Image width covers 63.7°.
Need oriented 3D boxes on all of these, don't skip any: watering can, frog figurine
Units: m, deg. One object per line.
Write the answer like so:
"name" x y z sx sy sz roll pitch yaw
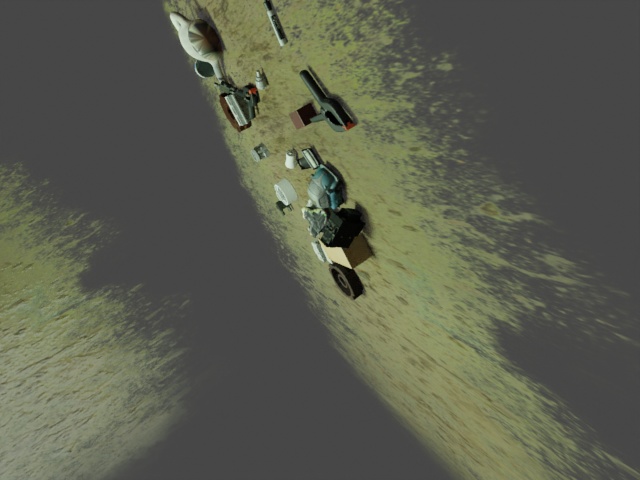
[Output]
"watering can" -0.423 -0.705 1.922 0.342 0.104 0.227 49 170 -32
"frog figurine" 0.006 -0.093 1.846 0.137 0.121 0.161 49 -158 -4
